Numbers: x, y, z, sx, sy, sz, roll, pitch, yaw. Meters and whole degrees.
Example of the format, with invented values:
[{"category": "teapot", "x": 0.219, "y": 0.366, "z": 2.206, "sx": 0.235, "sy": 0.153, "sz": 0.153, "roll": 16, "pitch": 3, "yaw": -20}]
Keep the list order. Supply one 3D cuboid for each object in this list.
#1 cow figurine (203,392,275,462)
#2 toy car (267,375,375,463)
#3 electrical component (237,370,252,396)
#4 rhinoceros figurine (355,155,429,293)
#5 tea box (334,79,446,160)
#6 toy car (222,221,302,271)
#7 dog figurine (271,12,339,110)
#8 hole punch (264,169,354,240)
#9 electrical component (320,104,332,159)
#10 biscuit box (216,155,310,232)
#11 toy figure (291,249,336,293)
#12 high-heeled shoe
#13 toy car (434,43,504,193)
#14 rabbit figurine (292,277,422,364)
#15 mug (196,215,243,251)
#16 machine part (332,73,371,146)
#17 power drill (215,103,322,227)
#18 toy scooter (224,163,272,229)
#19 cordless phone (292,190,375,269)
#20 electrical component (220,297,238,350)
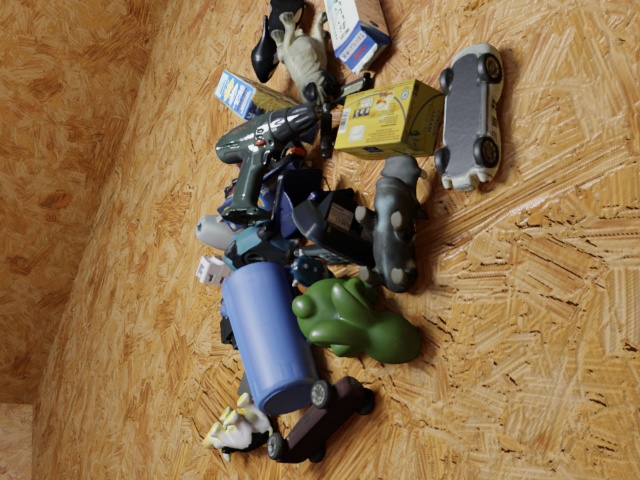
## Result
[{"category": "cow figurine", "x": -0.147, "y": 0.353, "z": 0.980, "sx": 0.167, "sy": 0.098, "sz": 0.068, "roll": -47, "pitch": 5, "yaw": 42}, {"category": "toy car", "x": -0.004, "y": 0.266, "z": 0.788, "sx": 0.202, "sy": 0.089, "sz": 0.053, "roll": -54, "pitch": 37, "yaw": 31}, {"category": "electrical component", "x": -0.117, "y": 0.269, "z": 1.003, "sx": 0.078, "sy": 0.045, "sz": 0.102, "roll": 14, "pitch": 92, "yaw": 30}, {"category": "rhinoceros figurine", "x": 0.107, "y": -0.021, "z": 0.733, "sx": 0.073, "sy": 0.112, "sz": 0.190, "roll": 1, "pitch": 89, "yaw": 39}, {"category": "tea box", "x": 0.104, "y": -0.181, "z": 0.832, "sx": 0.170, "sy": 0.068, "sz": 0.098, "roll": 12, "pitch": 87, "yaw": 57}, {"category": "toy car", "x": -0.110, "y": 0.003, "z": 1.052, "sx": 0.161, "sy": 0.109, "sz": 0.103, "roll": -37, "pitch": 30, "yaw": 32}, {"category": "dog figurine", "x": -0.029, "y": -0.338, "z": 1.089, "sx": 0.172, "sy": 0.121, "sz": 0.190, "roll": 106, "pitch": 157, "yaw": -85}, {"category": "hole punch", "x": -0.014, "y": -0.053, "z": 0.910, "sx": 0.092, "sy": 0.142, "sz": 0.115, "roll": 27, "pitch": 115, "yaw": 31}, {"category": "electrical component", "x": 0.012, "y": -0.203, "z": 1.001, "sx": 0.063, "sy": 0.021, "sz": 0.094, "roll": 87, "pitch": -176, "yaw": -76}, {"category": "biscuit box", "x": -0.105, "y": -0.090, "z": 1.048, "sx": 0.203, "sy": 0.062, "sz": 0.059, "roll": -28, "pitch": 17, "yaw": 27}, {"category": "toy figure", "x": -0.007, "y": 0.059, "z": 0.835, "sx": 0.058, "sy": 0.154, "sz": 0.064, "roll": -18, "pitch": 70, "yaw": 4}, {"category": "high-heeled shoe", "x": -0.088, "y": -0.459, "z": 1.222, "sx": 0.249, "sy": 0.086, "sz": 0.145, "roll": -58, "pitch": -22, "yaw": -50}, {"category": "toy car", "x": 0.196, "y": -0.158, "z": 0.698, "sx": 0.074, "sy": 0.056, "sz": 0.201, "roll": -9, "pitch": 71, "yaw": 49}, {"category": "rabbit figurine", "x": 0.056, "y": 0.107, "z": 0.732, "sx": 0.170, "sy": 0.159, "sz": 0.121, "roll": 16, "pitch": 80, "yaw": 43}, {"category": "mug", "x": -0.221, "y": -0.024, "z": 1.222, "sx": 0.109, "sy": 0.107, "sz": 0.081, "roll": -50, "pitch": 41, "yaw": 36}, {"category": "machine part", "x": 0.056, "y": -0.224, "z": 0.955, "sx": 0.084, "sy": 0.039, "sz": 0.139, "roll": -9, "pitch": 67, "yaw": 46}, {"category": "power drill", "x": -0.100, "y": -0.130, "z": 0.954, "sx": 0.232, "sy": 0.086, "sz": 0.207, "roll": -4, "pitch": 79, "yaw": 36}, {"category": "toy scooter", "x": -0.148, "y": -0.113, "z": 1.134, "sx": 0.184, "sy": 0.135, "sz": 0.075, "roll": -37, "pitch": 3, "yaw": 39}, {"category": "cordless phone", "x": -0.002, "y": -0.002, "z": 0.842, "sx": 0.184, "sy": 0.146, "sz": 0.088, "roll": -12, "pitch": 60, "yaw": 51}, {"category": "electrical component", "x": -0.155, "y": 0.154, "z": 1.094, "sx": 0.115, "sy": 0.058, "sz": 0.134, "roll": -50, "pitch": 39, "yaw": 36}]
